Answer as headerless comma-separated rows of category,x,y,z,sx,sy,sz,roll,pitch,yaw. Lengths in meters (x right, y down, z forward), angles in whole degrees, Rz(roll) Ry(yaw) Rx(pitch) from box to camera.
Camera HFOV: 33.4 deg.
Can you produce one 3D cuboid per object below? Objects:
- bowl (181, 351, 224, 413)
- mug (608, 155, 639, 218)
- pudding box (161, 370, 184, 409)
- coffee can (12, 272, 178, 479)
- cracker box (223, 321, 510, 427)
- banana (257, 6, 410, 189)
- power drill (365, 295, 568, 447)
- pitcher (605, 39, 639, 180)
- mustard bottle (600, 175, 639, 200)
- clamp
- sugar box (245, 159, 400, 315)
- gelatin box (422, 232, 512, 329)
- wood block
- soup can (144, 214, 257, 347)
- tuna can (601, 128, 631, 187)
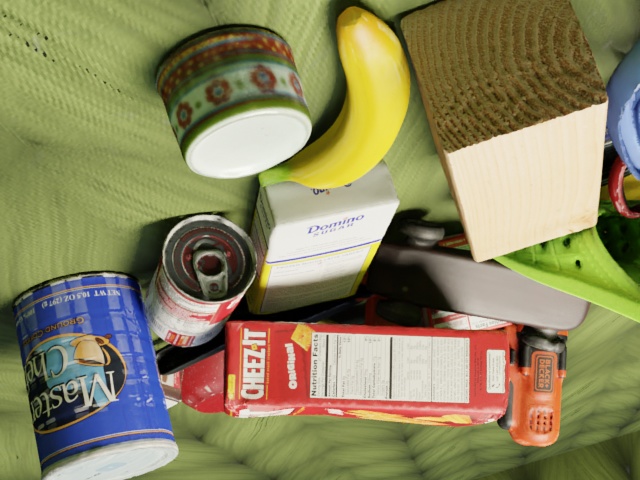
bowl,-0.086,0.133,1.071,0.162,0.055,0.162,-14,159,-6
mug,0.251,-0.054,0.730,0.117,0.093,0.081,-18,117,-5
pudding box,-0.198,0.146,1.017,0.089,0.039,0.114,23,142,-36
coffee can,-0.174,0.109,0.821,0.102,0.140,0.103,-14,159,-6
cracker box,0.029,0.111,0.858,0.213,0.072,0.164,2,168,-4
banana,0.018,-0.074,0.642,0.069,0.037,0.198,-8,158,-21
power drill,0.135,0.092,0.981,0.187,0.184,0.057,4,172,-3
pitcher,0.231,-0.117,0.566,0.145,0.149,0.242,13,170,30
mustard bottle,0.291,-0.030,0.921,0.096,0.058,0.191,-8,166,28
clamp,-0.054,0.060,0.932,0.210,0.036,0.164,-16,159,-7
sugar box,-0.005,0.001,0.807,0.093,0.048,0.176,-11,156,-15
gelatin box,0.122,0.040,0.938,0.073,0.089,0.030,-13,-175,-7
wood block,0.117,-0.067,0.661,0.091,0.090,0.206,-19,160,7
soup can,-0.091,0.033,0.791,0.068,0.068,0.102,-8,159,-21
tuna can,0.210,-0.070,0.799,0.086,0.034,0.086,-14,158,-6
